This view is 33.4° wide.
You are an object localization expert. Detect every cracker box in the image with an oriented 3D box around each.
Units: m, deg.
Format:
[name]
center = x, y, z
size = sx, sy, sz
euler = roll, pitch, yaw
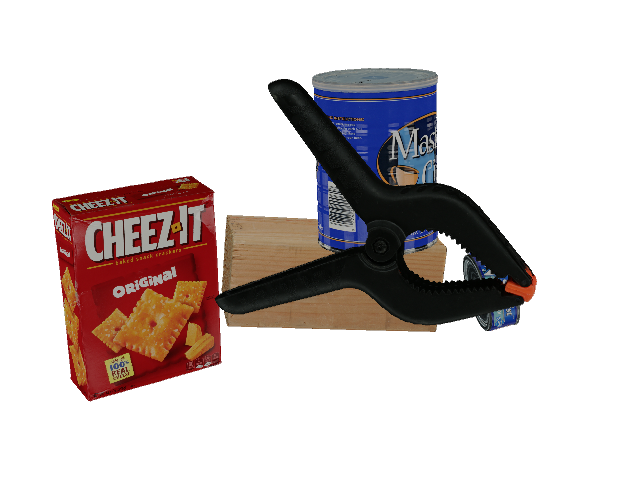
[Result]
[cracker box]
center = -0.195, 0.051, 1.165
size = 0.163, 0.214, 0.072
euler = -12, 24, -29

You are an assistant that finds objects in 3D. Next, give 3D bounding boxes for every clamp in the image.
[clamp]
center = 0.039, -0.010, 0.694
size = 0.210, 0.165, 0.036
euler = 12, 17, 12

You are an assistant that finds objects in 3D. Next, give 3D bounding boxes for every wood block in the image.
[wood block]
center = 0.009, 0.033, 1.056
size = 0.206, 0.091, 0.090
euler = 3, 16, -10

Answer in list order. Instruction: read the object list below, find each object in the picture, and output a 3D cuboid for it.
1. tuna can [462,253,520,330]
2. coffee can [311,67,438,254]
[tuna can]
center = 0.179, 0.051, 1.122
size = 0.033, 0.086, 0.086
euler = -14, 1, -5
[coffee can]
center = 0.046, -0.068, 0.887
size = 0.103, 0.140, 0.103
euler = -2, 16, 0
